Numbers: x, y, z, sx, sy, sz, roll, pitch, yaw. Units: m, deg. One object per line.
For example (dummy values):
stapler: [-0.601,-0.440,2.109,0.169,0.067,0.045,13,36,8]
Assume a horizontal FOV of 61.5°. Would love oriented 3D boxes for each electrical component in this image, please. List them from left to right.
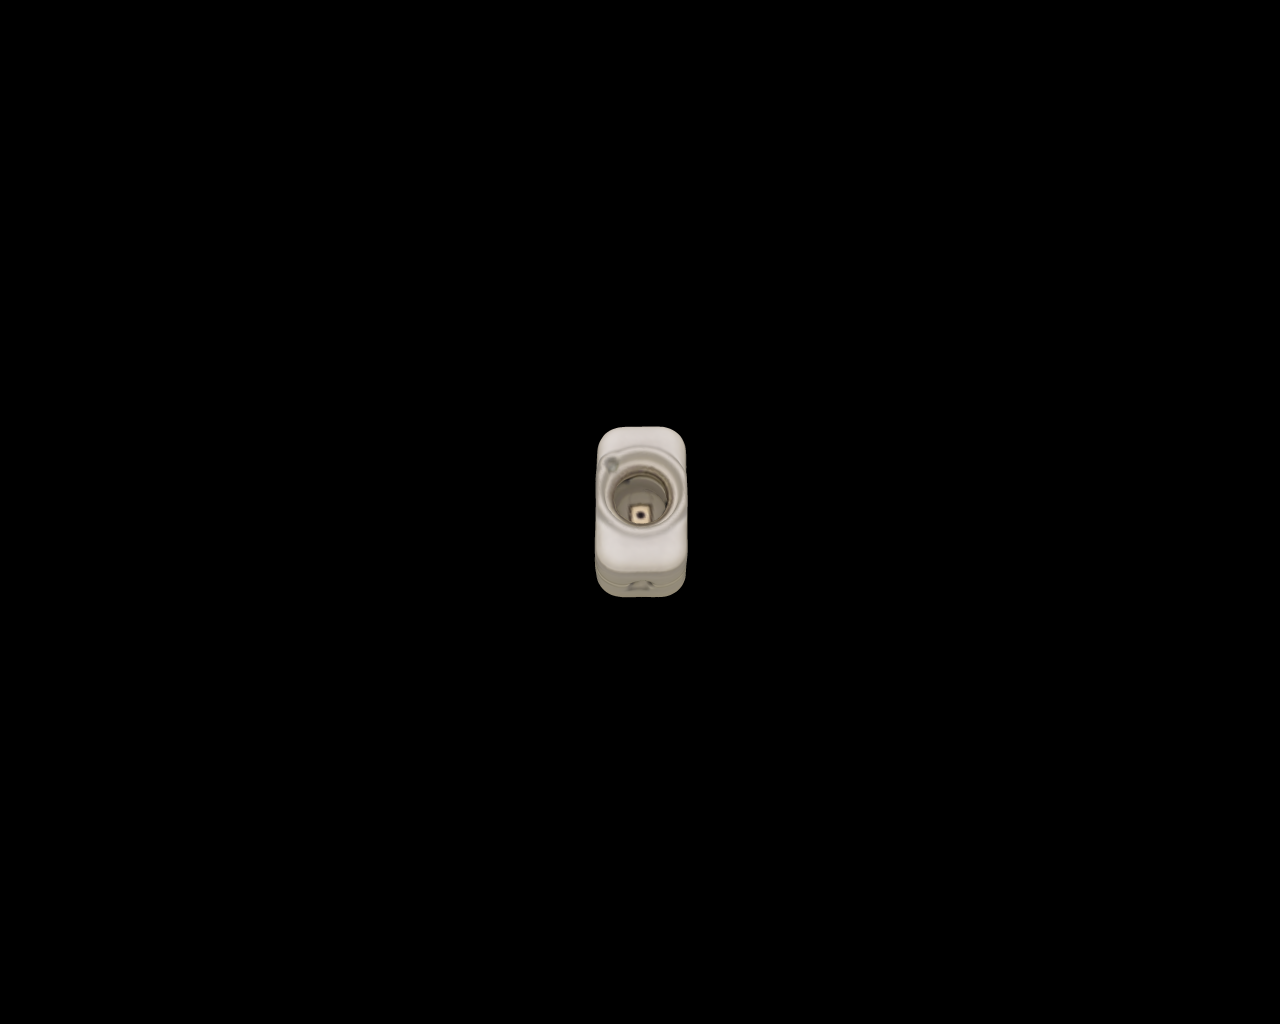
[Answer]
electrical component: [0.001,-0.003,0.650,0.054,0.095,0.059,0,-24,0]
